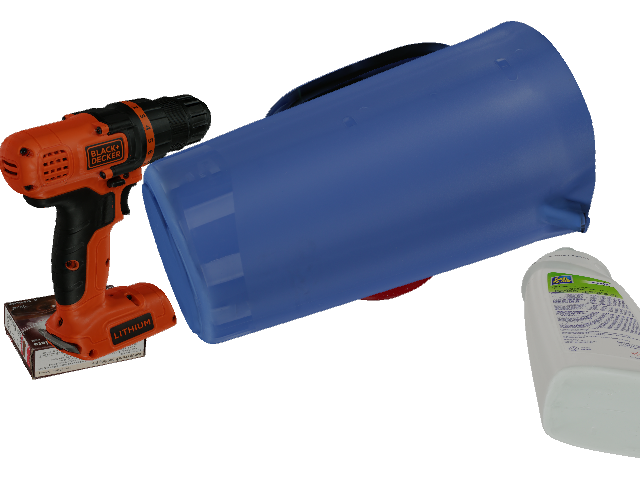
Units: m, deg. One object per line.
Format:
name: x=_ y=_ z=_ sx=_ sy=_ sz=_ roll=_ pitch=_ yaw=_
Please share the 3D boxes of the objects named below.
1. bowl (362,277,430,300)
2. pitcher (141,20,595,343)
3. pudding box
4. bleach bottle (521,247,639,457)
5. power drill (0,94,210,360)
bowl: x=0.039 y=0.005 z=0.910 sx=0.162 sy=0.055 sz=0.162 roll=6 pitch=28 yaw=-3
pitcher: x=0.022 y=-0.036 z=0.625 sx=0.242 sy=0.145 sz=0.149 roll=-20 pitch=3 yaw=-13
pudding box: x=-0.233 y=0.085 z=1.014 sx=0.113 sy=0.039 sz=0.090 roll=-12 pitch=30 yaw=-29
bleach bottle: x=0.210 y=0.068 z=0.826 sx=0.102 sy=0.068 sz=0.250 roll=9 pitch=23 yaw=3
power drill: x=-0.156 y=-0.014 z=0.829 sx=0.057 sy=0.188 sz=0.184 roll=18 pitch=28 yaw=41
